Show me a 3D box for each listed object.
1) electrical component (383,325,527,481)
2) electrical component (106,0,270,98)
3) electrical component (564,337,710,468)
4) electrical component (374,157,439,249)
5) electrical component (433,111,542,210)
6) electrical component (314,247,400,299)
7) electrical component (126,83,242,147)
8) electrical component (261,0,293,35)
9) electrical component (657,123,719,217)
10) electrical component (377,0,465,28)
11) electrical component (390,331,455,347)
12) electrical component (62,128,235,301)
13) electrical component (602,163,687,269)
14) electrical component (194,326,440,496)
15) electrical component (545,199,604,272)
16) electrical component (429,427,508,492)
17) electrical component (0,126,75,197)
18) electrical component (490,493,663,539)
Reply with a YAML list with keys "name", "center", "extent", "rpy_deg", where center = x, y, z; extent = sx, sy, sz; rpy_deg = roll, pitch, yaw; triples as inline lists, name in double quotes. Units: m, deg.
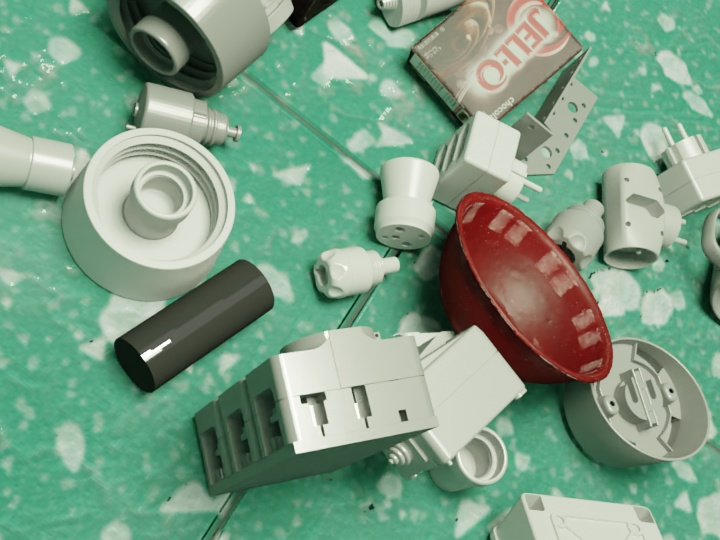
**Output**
- name: "electrical component"
  center: [0.045, 0.085, 0.681]
  extent: [0.096, 0.062, 0.061]
  rpy_deg: [-38, 89, -32]
- name: "electrical component"
  center: [-0.122, -0.166, 0.730]
  extent: [0.108, 0.108, 0.060]
  rpy_deg: [40, 64, -6]
- name: "electrical component"
  center: [0.204, 0.099, 0.802]
  extent: [0.099, 0.064, 0.099]
  rpy_deg: [10, 66, -23]
- name: "electrical component"
  center: [0.034, -0.049, 0.792]
  extent: [0.045, 0.045, 0.055]
  rpy_deg: [16, 64, -20]
- name: "electrical component"
  center: [0.102, -0.073, 0.822]
  extent: [0.077, 0.066, 0.047]
  rpy_deg: [25, 61, -14]
- name: "electrical component"
  center: [0.000, 0.000, 0.762]
  extent: [0.061, 0.035, 0.035]
  rpy_deg: [-9, 74, -31]
- name: "electrical component"
  center: [-0.121, -0.102, 0.741]
  extent: [0.078, 0.040, 0.040]
  rpy_deg: [11, 65, -22]
- name: "electrical component"
  center: [-0.086, -0.196, 0.781]
  extent: [0.058, 0.078, 0.057]
  rpy_deg: [-43, 112, -6]
- name: "electrical component"
  center: [0.286, -0.092, 0.930]
  extent: [0.066, 0.047, 0.076]
  rpy_deg: [-17, 78, -30]
- name: "electrical component"
  center: [0.047, -0.226, 0.872]
  extent: [0.081, 0.043, 0.043]
  rpy_deg: [-26, 82, -31]
- name: "electrical component"
  center: [0.046, 0.076, 0.748]
  extent: [0.081, 0.042, 0.063]
  rpy_deg: [0, 70, -26]
- name: "electrical component"
  center: [-0.133, -0.040, 0.698]
  extent: [0.108, 0.060, 0.108]
  rpy_deg: [10, 66, -22]
- name: "electrical component"
  center: [0.237, -0.040, 0.888]
  extent: [0.079, 0.043, 0.077]
  rpy_deg: [14, 64, -20]
- name: "electrical component"
  center: [-0.032, 0.085, 0.642]
  extent: [0.089, 0.150, 0.061]
  rpy_deg: [-6, 74, -28]
- name: "electrical component"
  center: [0.174, -0.031, 0.853]
  extent: [0.043, 0.043, 0.062]
  rpy_deg: [43, 56, -5]
- name: "electrical component"
  center: [0.072, 0.131, 0.736]
  extent: [0.040, 0.046, 0.040]
  rpy_deg: [10, 66, -22]
- name: "electrical component"
  center: [-0.215, -0.069, 0.682]
  extent: [0.065, 0.044, 0.044]
  rpy_deg: [10, 66, -27]
- name: "electrical component"
  center: [0.155, 0.210, 0.714]
  extent: [0.109, 0.056, 0.108]
  rpy_deg: [11, 38, -21]
